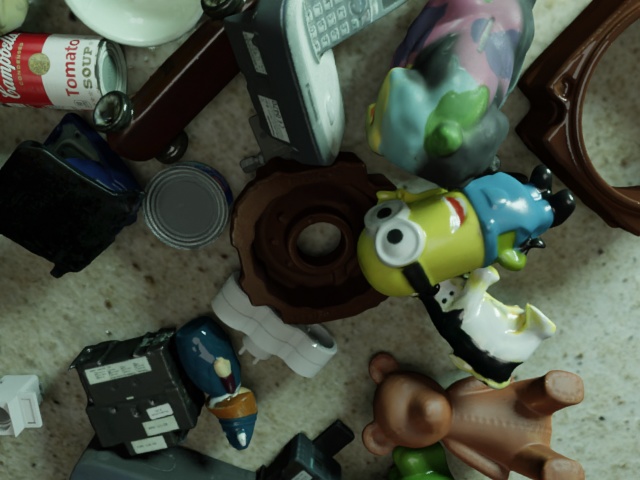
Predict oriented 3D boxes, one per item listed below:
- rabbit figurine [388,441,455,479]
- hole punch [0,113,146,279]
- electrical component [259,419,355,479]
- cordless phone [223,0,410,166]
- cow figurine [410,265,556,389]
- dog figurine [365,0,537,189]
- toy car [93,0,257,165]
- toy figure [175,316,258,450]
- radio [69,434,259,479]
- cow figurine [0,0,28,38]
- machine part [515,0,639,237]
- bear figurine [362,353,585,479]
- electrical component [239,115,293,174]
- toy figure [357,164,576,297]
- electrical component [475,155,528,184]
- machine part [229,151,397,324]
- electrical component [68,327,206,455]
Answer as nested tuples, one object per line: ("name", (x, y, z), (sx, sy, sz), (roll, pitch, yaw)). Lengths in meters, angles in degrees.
("rabbit figurine", (0.073, 0.318, 0.608), (0.170, 0.121, 0.158), (-14, 129, -9))
("hole punch", (-0.240, -0.044, 0.517), (0.142, 0.092, 0.115), (-39, 117, 20))
("electrical component", (-0.009, 0.268, 0.628), (0.119, 0.048, 0.074), (-41, 103, 15))
("cordless phone", (0.026, -0.165, 0.454), (0.184, 0.089, 0.146), (-36, 135, -18))
("cow figurine", (0.138, 0.064, 0.534), (0.167, 0.068, 0.098), (40, 97, 11))
("dog figurine", (0.127, -0.169, 0.420), (0.108, 0.191, 0.219), (26, 123, 0))
("toy car", (-0.113, -0.148, 0.478), (0.202, 0.089, 0.053), (-43, 59, 13))
("toy figure", (-0.106, 0.159, 0.588), (0.058, 0.064, 0.154), (-24, 105, -5))
("radio", (-0.185, 0.317, 0.638), (0.230, 0.073, 0.131), (20, 107, -6))
("cow figurine", (-0.267, -0.260, 0.430), (0.127, 0.085, 0.194), (2, 85, 5))
("machine part", (0.299, -0.120, 0.472), (0.201, 0.087, 0.201), (41, 106, -11))
("bear figurine", (0.150, 0.181, 0.557), (0.196, 0.132, 0.120), (14, 72, -7))
("electrical component", (-0.041, -0.101, 0.522), (0.094, 0.021, 0.063), (-21, 106, 8))
("toy figure", (0.121, -0.005, 0.466), (0.180, 0.082, 0.089), (-16, 117, -4))
("electrical component", (0.163, -0.035, 0.525), (0.078, 0.045, 0.102), (8, 108, 1))
("machine part", (-0.001, -0.002, 0.523), (0.179, 0.056, 0.179), (-3, 115, -6))
("electrical component", (-0.197, 0.172, 0.598), (0.115, 0.058, 0.134), (-12, 108, 8))
